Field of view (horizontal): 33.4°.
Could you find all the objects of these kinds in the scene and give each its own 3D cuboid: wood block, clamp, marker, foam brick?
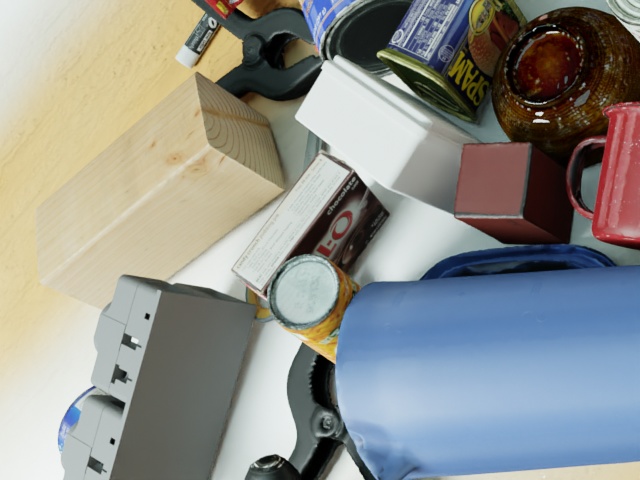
[{"bbox_3d":[-0.141,-0.035,0.908,0.206,0.090,0.090,-36,47,24],"label":"wood block"},{"bbox_3d":[0.007,0.144,0.787,0.165,0.036,0.210,-17,66,30],"label":"clamp"},{"bbox_3d":[-0.054,-0.169,0.918,0.172,0.039,0.120,-5,90,31],"label":"clamp"},{"bbox_3d":[-0.092,-0.212,0.975,0.020,0.020,0.121,44,104,37],"label":"marker"},{"bbox_3d":[0.133,-0.030,0.717,0.053,0.078,0.051,2,77,35],"label":"foam brick"}]

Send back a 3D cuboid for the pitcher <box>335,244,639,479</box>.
[{"bbox_3d":[0.144,0.071,0.659,0.243,0.144,0.149,-9,84,31],"label":"pitcher"}]

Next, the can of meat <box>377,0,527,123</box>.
[{"bbox_3d":[0.097,-0.142,0.759,0.058,0.102,0.084,31,91,29],"label":"can of meat"}]

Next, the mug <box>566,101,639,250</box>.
[{"bbox_3d":[0.204,-0.036,0.659,0.117,0.093,0.081,9,88,42],"label":"mug"}]

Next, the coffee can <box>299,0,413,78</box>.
[{"bbox_3d":[0.028,-0.210,0.831,0.103,0.102,0.140,-34,60,25],"label":"coffee can"}]

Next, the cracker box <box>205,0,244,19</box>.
[{"bbox_3d":[-0.061,-0.318,0.923,0.214,0.072,0.164,-45,53,3],"label":"cracker box"}]

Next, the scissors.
[{"bbox_3d":[-0.026,-0.018,0.872,0.096,0.016,0.202,-19,66,32],"label":"scissors"}]

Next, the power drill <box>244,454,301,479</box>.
[{"bbox_3d":[-0.083,0.238,0.744,0.188,0.057,0.184,-6,105,17],"label":"power drill"}]

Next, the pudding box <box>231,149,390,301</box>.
[{"bbox_3d":[-0.005,0.001,0.789,0.039,0.090,0.113,32,85,27],"label":"pudding box"}]

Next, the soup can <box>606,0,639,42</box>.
[{"bbox_3d":[0.226,-0.146,0.664,0.069,0.102,0.068,-11,71,34],"label":"soup can"}]

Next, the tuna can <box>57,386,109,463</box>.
[{"bbox_3d":[-0.174,0.161,0.889,0.034,0.086,0.086,26,94,41],"label":"tuna can"}]
